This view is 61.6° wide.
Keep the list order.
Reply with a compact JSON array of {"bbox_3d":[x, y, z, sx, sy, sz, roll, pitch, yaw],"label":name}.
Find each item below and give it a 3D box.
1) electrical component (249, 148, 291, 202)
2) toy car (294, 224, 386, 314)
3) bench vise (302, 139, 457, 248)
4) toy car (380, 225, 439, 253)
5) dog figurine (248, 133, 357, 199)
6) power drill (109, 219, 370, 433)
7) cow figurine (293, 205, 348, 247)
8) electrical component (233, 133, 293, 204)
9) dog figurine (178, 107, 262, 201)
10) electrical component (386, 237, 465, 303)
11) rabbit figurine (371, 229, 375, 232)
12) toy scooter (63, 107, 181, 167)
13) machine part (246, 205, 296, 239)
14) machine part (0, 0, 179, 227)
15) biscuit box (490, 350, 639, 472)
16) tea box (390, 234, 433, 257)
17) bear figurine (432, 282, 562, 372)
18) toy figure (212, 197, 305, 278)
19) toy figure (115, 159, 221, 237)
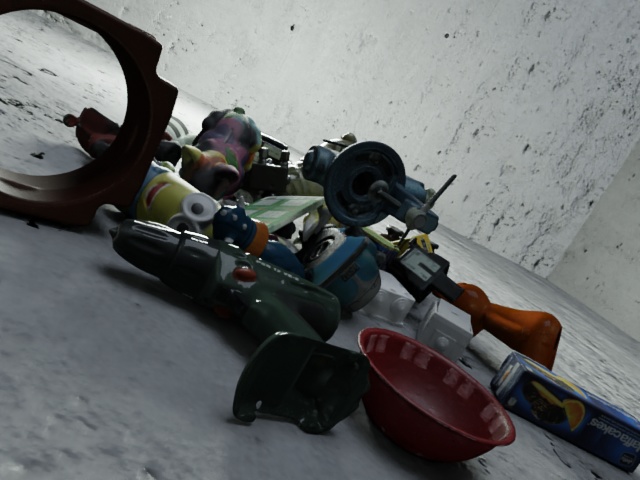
[{"bbox_3d":[-0.080,-0.099,0.866,0.063,0.094,0.021,9,4,3],"label":"electrical component"},{"bbox_3d":[0.026,0.045,0.712,0.103,0.109,0.162,51,-10,-15],"label":"toy car"},{"bbox_3d":[0.094,-0.058,0.731,0.223,0.129,0.241,28,10,-29],"label":"bench vise"},{"bbox_3d":[0.186,0.029,1.139,0.202,0.089,0.053,18,12,-46],"label":"toy car"},{"bbox_3d":[-0.023,-0.128,0.947,0.190,0.172,0.121,17,-17,-32],"label":"dog figurine"},{"bbox_3d":[-0.063,0.066,0.461,0.232,0.086,0.207,25,4,-31],"label":"power drill"},{"bbox_3d":[0.000,-0.002,0.879,0.068,0.098,0.167,21,-6,-10],"label":"cow figurine"},{"bbox_3d":[-0.113,-0.128,1.007,0.115,0.134,0.058,26,10,-18],"label":"electrical component"},{"bbox_3d":[-0.157,-0.131,0.838,0.108,0.191,0.219,29,-3,-11],"label":"dog figurine"},{"bbox_3d":[0.170,0.058,0.844,0.119,0.075,0.047,37,-24,24],"label":"electrical component"},{"bbox_3d":[0.058,-0.080,1.109,0.159,0.170,0.121,26,11,-15],"label":"rabbit figurine"},{"bbox_3d":[-0.306,-0.152,0.818,0.135,0.075,0.184,30,16,12],"label":"toy scooter"},{"bbox_3d":[-0.088,-0.031,0.893,0.084,0.039,0.139,36,11,13],"label":"machine part"},{"bbox_3d":[-0.254,-0.127,0.501,0.201,0.201,0.087,18,14,-41],"label":"machine part"},{"bbox_3d":[0.332,0.226,0.710,0.203,0.062,0.059,28,13,-3],"label":"biscuit box"},{"bbox_3d":[0.167,0.044,0.986,0.169,0.068,0.098,-12,87,-69],"label":"tea box"},{"bbox_3d":[0.272,0.146,0.854,0.196,0.131,0.120,14,2,28],"label":"bear figurine"},{"bbox_3d":[-0.072,0.014,0.595,0.154,0.058,0.064,47,23,-44],"label":"toy figure"},{"bbox_3d":[-0.180,-0.044,0.627,0.180,0.082,0.089,30,14,20],"label":"toy figure"}]
